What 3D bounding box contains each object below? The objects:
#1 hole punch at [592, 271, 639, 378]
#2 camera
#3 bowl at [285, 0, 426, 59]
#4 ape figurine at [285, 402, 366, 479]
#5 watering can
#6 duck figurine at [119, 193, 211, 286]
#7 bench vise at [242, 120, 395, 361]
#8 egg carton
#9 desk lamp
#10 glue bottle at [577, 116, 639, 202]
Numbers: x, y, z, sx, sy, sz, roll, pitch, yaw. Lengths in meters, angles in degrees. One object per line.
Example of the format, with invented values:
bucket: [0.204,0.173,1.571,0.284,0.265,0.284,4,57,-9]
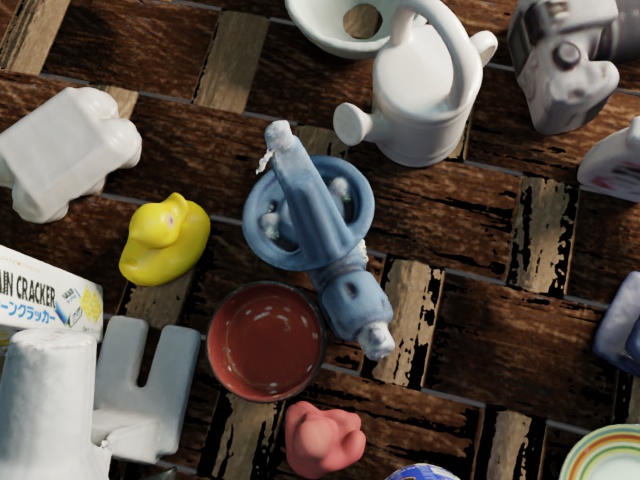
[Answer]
hole punch: [0.323,0.079,0.516,0.101,0.091,0.109,30,79,11]
camera: [0.278,-0.200,0.587,0.137,0.101,0.143,-10,75,1]
bowl: [0.045,-0.263,0.631,0.167,0.075,0.167,-1,75,4]
ape figurine: [-0.002,0.178,0.512,0.076,0.092,0.077,-44,77,-7]
watering can: [0.094,-0.144,0.536,0.100,0.194,0.173,32,80,11]
duck figurine: [-0.163,-0.004,0.572,0.077,0.086,0.104,41,82,13]
bench vise: [0.013,-0.006,0.492,0.207,0.220,0.121,44,82,13]
egg carton: [-0.270,-0.092,0.610,0.150,0.069,0.107,-39,76,-6]
desk lamp: [-0.195,0.156,0.467,0.118,0.213,0.203,8,76,6]
glue bottle: [0.300,-0.083,0.517,0.078,0.173,0.037,17,77,8]
